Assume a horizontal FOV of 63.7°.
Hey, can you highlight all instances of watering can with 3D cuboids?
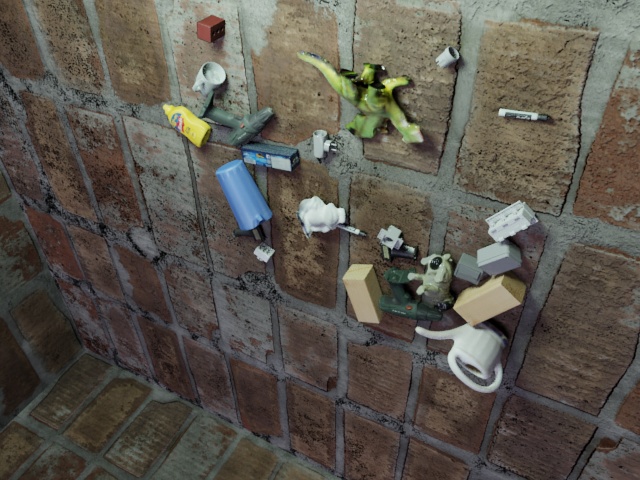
[{"bbox_3d":[0.490,0.342,1.710,0.347,0.102,0.228,43,-116,-4],"label":"watering can"}]

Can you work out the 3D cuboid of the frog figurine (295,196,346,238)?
[{"bbox_3d":[0.005,-0.090,1.791,0.159,0.124,0.136,-21,-75,3],"label":"frog figurine"}]

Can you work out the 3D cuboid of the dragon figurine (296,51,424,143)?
[{"bbox_3d":[0.115,-0.382,1.466,0.124,0.412,0.237,-53,-20,-35],"label":"dragon figurine"}]
